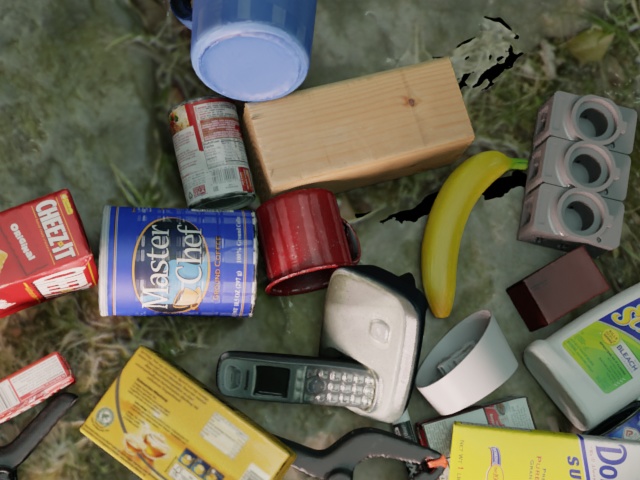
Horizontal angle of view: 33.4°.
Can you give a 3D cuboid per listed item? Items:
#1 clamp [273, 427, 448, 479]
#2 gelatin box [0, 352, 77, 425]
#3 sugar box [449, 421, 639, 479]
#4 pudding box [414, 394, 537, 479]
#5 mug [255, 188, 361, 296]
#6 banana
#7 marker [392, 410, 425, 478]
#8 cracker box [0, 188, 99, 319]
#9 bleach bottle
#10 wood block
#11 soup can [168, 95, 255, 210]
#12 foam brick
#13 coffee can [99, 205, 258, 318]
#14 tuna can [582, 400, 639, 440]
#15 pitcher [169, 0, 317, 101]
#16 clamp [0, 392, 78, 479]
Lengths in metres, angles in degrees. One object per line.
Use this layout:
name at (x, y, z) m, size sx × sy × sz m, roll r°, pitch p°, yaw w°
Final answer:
clamp at (0.017, 0.240, 0.989) m, size 0.210 × 0.036 × 0.164 m, roll -8°, pitch 82°, yaw 2°
gelatin box at (-0.266, 0.136, 0.963) m, size 0.089 × 0.073 × 0.030 m, roll -28°, pitch 84°, yaw -14°
sugar box at (0.206, 0.220, 0.969) m, size 0.176 × 0.048 × 0.093 m, roll 4°, pitch 85°, yaw 9°
pudding box at (0.157, 0.206, 1.029) m, size 0.113 × 0.039 × 0.090 m, roll -14°, pitch 83°, yaw -8°
mug at (-0.007, 0.001, 1.030) m, size 0.117 × 0.093 × 0.081 m, roll -1°, pitch 71°, yaw -40°
banana at (0.143, -0.019, 1.076) m, size 0.069 × 0.037 × 0.197 m, roll 31°, pitch 75°, yaw 0°
marker at (0.091, 0.219, 1.026) m, size 0.020 × 0.020 × 0.121 m, roll -15°, pitch 81°, yaw -11°
cracker box at (-0.305, 0.037, 0.932) m, size 0.213 × 0.164 × 0.072 m, roll -21°, pitch 85°, yaw -12°
bleach bottle at (0.330, 0.079, 1.055) m, size 0.250 × 0.068 × 0.103 m, roll -34°, pitch 72°, yaw -11°
wood block at (0.034, -0.104, 1.051) m, size 0.206 × 0.090 × 0.091 m, roll -14°, pitch 80°, yaw -11°
soup can at (-0.105, -0.082, 1.036) m, size 0.068 × 0.068 × 0.102 m, roll -11°, pitch 80°, yaw -11°
foam brick at (0.237, 0.049, 1.068) m, size 0.078 × 0.051 × 0.053 m, roll -28°, pitch 83°, yaw -13°
coffee can at (-0.132, 0.021, 0.993) m, size 0.140 × 0.103 × 0.103 m, roll 2°, pitch 78°, yaw -9°
tuna can at (0.287, 0.190, 1.027) m, size 0.086 × 0.086 × 0.034 m, roll -32°, pitch 82°, yaw -14°
pitcher at (-0.068, -0.252, 1.018) m, size 0.145 × 0.149 × 0.243 m, roll 9°, pitch 58°, yaw -12°
clamp at (-0.275, 0.226, 0.961) m, size 0.171 × 0.039 × 0.120 m, roll -27°, pitch 78°, yaw -7°
